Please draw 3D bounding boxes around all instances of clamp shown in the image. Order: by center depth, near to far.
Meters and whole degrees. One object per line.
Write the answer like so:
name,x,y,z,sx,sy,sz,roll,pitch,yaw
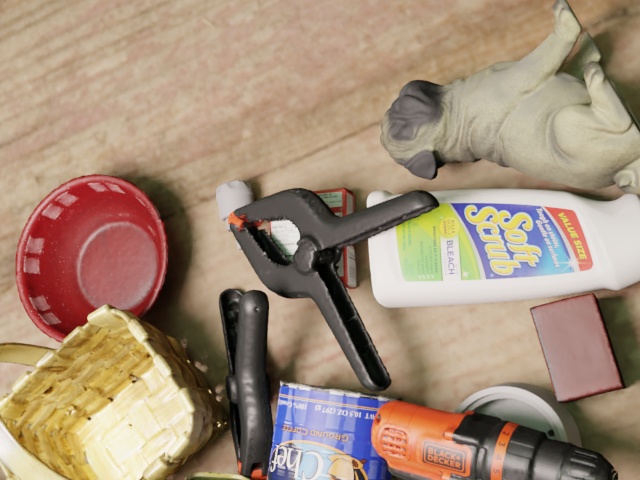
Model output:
clamp,0.005,0.005,0.881,0.210,0.036,0.165,33,111,37
clamp,-0.065,0.119,0.927,0.039,0.120,0.171,-1,97,-10

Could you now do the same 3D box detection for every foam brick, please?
foam brick,0.204,0.086,0.843,0.051,0.053,0.078,-18,76,16

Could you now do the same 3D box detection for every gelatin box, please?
gelatin box,-0.006,0.001,0.947,0.073,0.030,0.089,-5,79,20

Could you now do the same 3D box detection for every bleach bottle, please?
bleach bottle,0.168,-0.003,0.868,0.251,0.068,0.102,-6,79,17

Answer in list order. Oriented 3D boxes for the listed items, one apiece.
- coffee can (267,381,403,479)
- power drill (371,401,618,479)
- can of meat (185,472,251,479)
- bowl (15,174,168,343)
coffee can,0.008,0.191,0.869,0.103,0.102,0.140,5,82,21
power drill,0.122,0.222,0.799,0.185,0.057,0.188,10,105,29
can of meat,-0.082,0.245,0.858,0.057,0.102,0.084,6,97,-11
bowl,-0.203,0.022,1.001,0.162,0.055,0.162,-4,79,19
